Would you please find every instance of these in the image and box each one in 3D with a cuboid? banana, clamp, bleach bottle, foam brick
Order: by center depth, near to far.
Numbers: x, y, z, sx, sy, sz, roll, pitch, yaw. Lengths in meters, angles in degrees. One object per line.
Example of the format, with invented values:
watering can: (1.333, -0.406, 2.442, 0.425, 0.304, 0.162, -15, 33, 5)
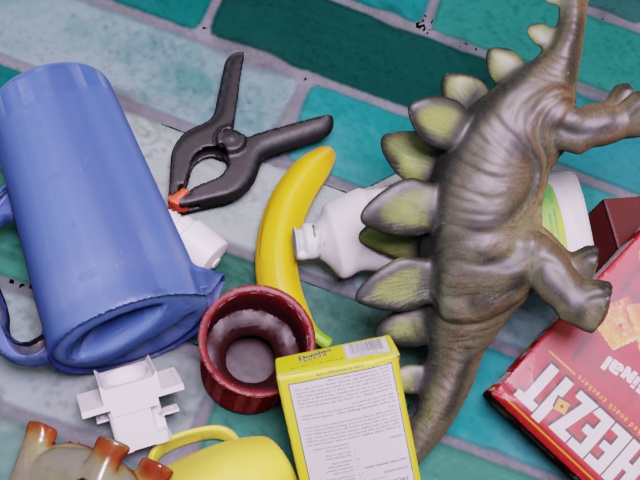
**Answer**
bleach bottle: (0.103, -0.001, 0.920, 0.250, 0.068, 0.102, -5, 74, -9)
banana: (-0.023, 0.001, 0.945, 0.069, 0.037, 0.198, 13, 65, -23)
clamp: (-0.070, -0.084, 0.969, 0.120, 0.039, 0.171, 26, 70, 12)
foam brick: (0.285, 0.005, 0.988, 0.053, 0.051, 0.078, -4, 67, -13)

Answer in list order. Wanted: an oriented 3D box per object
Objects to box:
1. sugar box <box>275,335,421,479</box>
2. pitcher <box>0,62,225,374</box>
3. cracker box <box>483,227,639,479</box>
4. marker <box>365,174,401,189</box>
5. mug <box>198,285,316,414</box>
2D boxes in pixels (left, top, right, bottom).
sugar box: (0.028, 0.168, 0.816, 0.093, 0.048, 0.176, -11, 107, -1)
pitcher: (-0.199, -0.018, 0.873, 0.148, 0.145, 0.243, 2, 56, -48)
cracker box: (0.270, 0.109, 0.894, 0.164, 0.072, 0.213, 43, 85, 10)
marker: (0.065, -0.050, 0.990, 0.121, 0.020, 0.020, -26, 73, -20)
mug: (-0.045, 0.100, 0.869, 0.117, 0.082, 0.093, 29, 65, 3)
